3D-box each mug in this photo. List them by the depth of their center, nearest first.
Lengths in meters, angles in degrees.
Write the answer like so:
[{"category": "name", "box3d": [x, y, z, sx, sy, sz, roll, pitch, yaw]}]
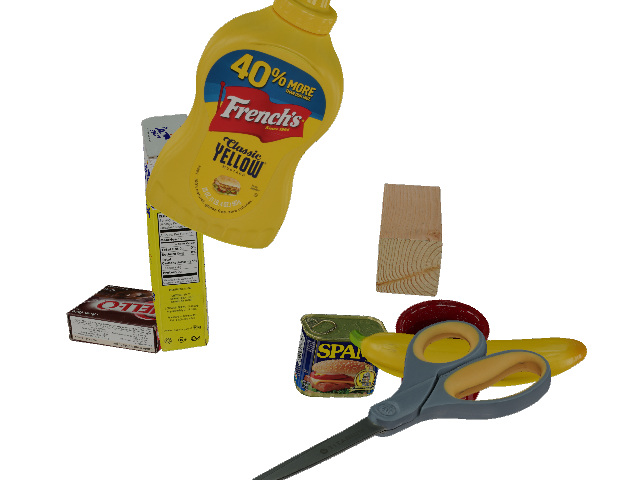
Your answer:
[{"category": "mug", "box3d": [0.130, 0.114, 1.092, 0.093, 0.081, 0.117, 19, 39, 30]}]

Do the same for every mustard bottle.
[{"category": "mustard bottle", "box3d": [-0.039, -0.091, 0.704, 0.096, 0.192, 0.058, 23, 26, -10]}]

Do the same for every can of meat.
[{"category": "can of meat", "box3d": [0.022, 0.138, 1.269, 0.102, 0.084, 0.057, 3, 24, -14]}]

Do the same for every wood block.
[{"category": "wood block", "box3d": [0.134, -0.005, 1.607, 0.091, 0.090, 0.206, 4, 25, 3]}]

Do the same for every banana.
[{"category": "banana", "box3d": [0.119, 0.092, 0.868, 0.198, 0.037, 0.069, 5, 28, 6]}]

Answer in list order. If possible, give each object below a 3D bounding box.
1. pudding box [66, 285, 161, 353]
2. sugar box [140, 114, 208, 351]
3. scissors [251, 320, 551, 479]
[{"category": "pudding box", "box3d": [-0.213, 0.087, 1.200, 0.114, 0.039, 0.090, 4, 19, 19]}, {"category": "sugar box", "box3d": [-0.122, -0.007, 0.886, 0.048, 0.176, 0.093, -8, 27, -10]}, {"category": "scissors", "box3d": [0.037, 0.090, 0.623, 0.201, 0.016, 0.096, -12, 31, -17]}]
